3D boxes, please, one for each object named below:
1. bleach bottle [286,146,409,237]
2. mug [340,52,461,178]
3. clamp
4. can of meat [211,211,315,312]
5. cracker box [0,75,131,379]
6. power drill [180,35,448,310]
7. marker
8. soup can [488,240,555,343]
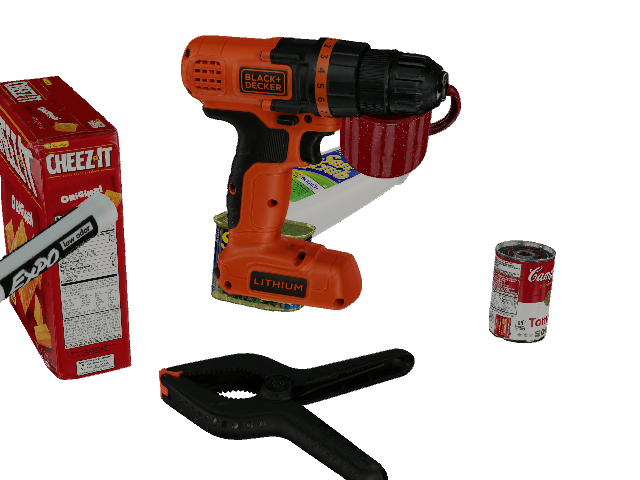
[{"bbox_3d":[0.021,-0.075,1.286,0.250,0.068,0.103,-30,45,-31],"label":"bleach bottle"},{"bbox_3d":[0.070,-0.113,0.968,0.117,0.093,0.081,-12,-37,-9],"label":"mug"},{"bbox_3d":[-0.026,0.125,0.871,0.210,0.036,0.164,10,30,16],"label":"clamp"},{"bbox_3d":[-0.061,0.022,1.088,0.102,0.084,0.057,11,16,18],"label":"can of meat"},{"bbox_3d":[-0.223,-0.013,0.904,0.072,0.214,0.164,-12,28,-26],"label":"cracker box"},{"bbox_3d":[-0.006,-0.049,0.744,0.185,0.188,0.057,8,22,18],"label":"power drill"},{"bbox_3d":[-0.150,0.013,0.534,0.020,0.020,0.120,0,31,43],"label":"marker"},{"bbox_3d":[0.230,0.059,1.223,0.068,0.102,0.068,2,18,-1],"label":"soup can"}]
